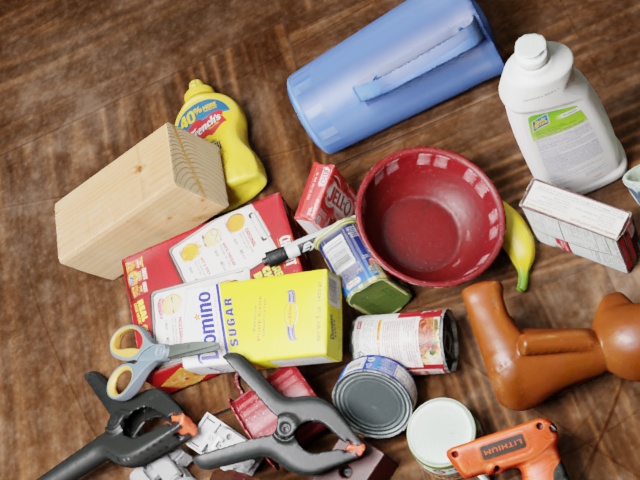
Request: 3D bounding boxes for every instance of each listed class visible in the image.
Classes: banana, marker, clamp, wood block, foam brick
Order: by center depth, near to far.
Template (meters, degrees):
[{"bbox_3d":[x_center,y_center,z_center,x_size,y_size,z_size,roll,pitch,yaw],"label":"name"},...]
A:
[{"bbox_3d":[-0.043,0.198,1.073,0.171,0.039,0.120,23,86,10],"label":"clamp"},{"bbox_3d":[0.034,0.244,1.100,0.053,0.051,0.078,28,79,31],"label":"foam brick"},{"bbox_3d":[0.170,-0.025,1.183,0.069,0.037,0.198,-48,57,-5],"label":"banana"},{"bbox_3d":[-0.008,0.001,1.184,0.121,0.020,0.020,-23,58,-4],"label":"marker"},{"bbox_3d":[-0.227,0.220,1.190,0.210,0.036,0.164,-4,50,39],"label":"clamp"},{"bbox_3d":[-0.220,-0.042,1.292,0.206,0.090,0.091,-30,56,30],"label":"wood block"}]

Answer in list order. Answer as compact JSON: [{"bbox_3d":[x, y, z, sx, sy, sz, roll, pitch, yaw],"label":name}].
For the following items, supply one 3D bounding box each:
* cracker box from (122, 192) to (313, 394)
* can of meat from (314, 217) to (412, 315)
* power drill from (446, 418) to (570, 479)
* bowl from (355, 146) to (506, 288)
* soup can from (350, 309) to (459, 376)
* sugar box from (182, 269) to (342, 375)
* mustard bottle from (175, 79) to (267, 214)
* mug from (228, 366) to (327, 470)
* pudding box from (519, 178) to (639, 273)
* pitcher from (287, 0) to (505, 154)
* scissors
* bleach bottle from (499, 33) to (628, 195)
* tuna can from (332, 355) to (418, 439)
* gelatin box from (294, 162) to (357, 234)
[{"bbox_3d":[-0.112,0.064,1.242,0.214,0.072,0.164,-23,60,10],"label":"cracker box"},{"bbox_3d":[0.049,0.033,1.169,0.057,0.102,0.084,-36,59,14],"label":"can of meat"},{"bbox_3d":[0.184,0.273,0.992,0.184,0.057,0.188,-21,77,4],"label":"power drill"},{"bbox_3d":[0.113,-0.017,1.140,0.162,0.055,0.162,3,68,-7],"label":"bowl"},{"bbox_3d":[0.090,0.111,1.133,0.102,0.068,0.068,-6,63,21],"label":"soup can"},{"bbox_3d":[-0.063,0.088,1.131,0.176,0.048,0.093,-9,69,24],"label":"sugar box"},{"bbox_3d":[-0.135,-0.129,1.354,0.096,0.058,0.192,-29,57,14],"label":"mustard bottle"},{"bbox_3d":[-0.045,0.176,1.145,0.081,0.093,0.117,-36,66,-3],"label":"mug"},{"bbox_3d":[0.271,-0.014,1.104,0.114,0.090,0.039,22,76,30],"label":"pudding box"},{"bbox_3d":[0.086,-0.199,1.247,0.243,0.149,0.145,-28,58,12],"label":"pitcher"},{"bbox_3d":[-0.178,0.140,1.156,0.202,0.016,0.096,9,80,51],"label":"scissors"},{"bbox_3d":[0.243,-0.129,1.076,0.102,0.250,0.068,-25,59,10],"label":"bleach bottle"},{"bbox_3d":[0.058,0.163,1.111,0.086,0.086,0.033,-5,26,21],"label":"tuna can"},{"bbox_3d":[0.010,-0.037,1.227,0.030,0.089,0.073,11,70,28],"label":"gelatin box"}]
